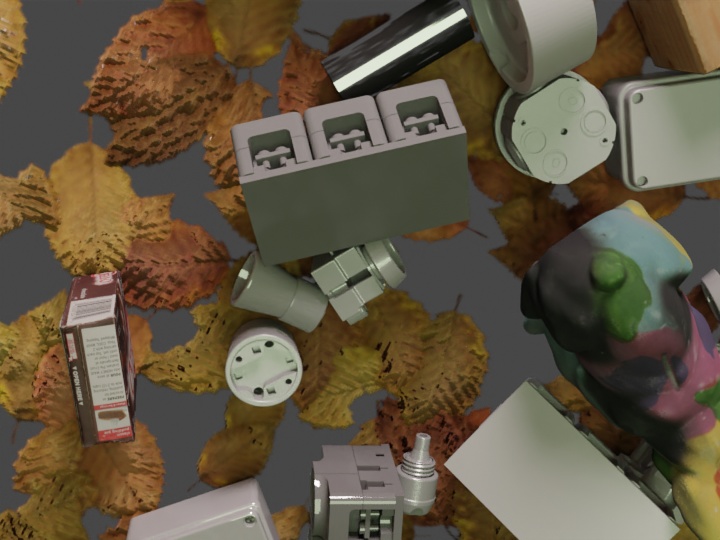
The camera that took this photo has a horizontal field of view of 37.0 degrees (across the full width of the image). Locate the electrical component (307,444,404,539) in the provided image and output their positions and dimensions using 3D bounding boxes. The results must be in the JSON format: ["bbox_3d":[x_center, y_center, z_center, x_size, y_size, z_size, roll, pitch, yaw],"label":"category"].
[{"bbox_3d":[-0.008,0.219,0.819,0.062,0.089,0.150,1,105,-7],"label":"electrical component"}]

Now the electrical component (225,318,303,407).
[{"bbox_3d":[-0.071,0.066,0.791,0.055,0.047,0.055,-2,106,-6],"label":"electrical component"}]

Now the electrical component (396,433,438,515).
[{"bbox_3d":[0.044,0.157,0.836,0.035,0.035,0.061,7,102,-8],"label":"electrical component"}]

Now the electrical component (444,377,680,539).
[{"bbox_3d":[0.151,0.164,0.805,0.150,0.062,0.089,44,98,10],"label":"electrical component"}]

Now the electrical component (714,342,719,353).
[{"bbox_3d":[0.282,0.088,0.833,0.055,0.055,0.047,14,107,-10],"label":"electrical component"}]

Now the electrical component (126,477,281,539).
[{"bbox_3d":[-0.112,0.231,0.828,0.109,0.056,0.108,-19,107,-1],"label":"electrical component"}]

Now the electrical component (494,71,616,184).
[{"bbox_3d":[0.139,-0.102,0.765,0.080,0.051,0.080,-1,106,-5],"label":"electrical component"}]

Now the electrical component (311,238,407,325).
[{"bbox_3d":[0.000,0.000,0.782,0.055,0.048,0.066,-30,106,10],"label":"electrical component"}]

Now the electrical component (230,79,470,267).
[{"bbox_3d":[-0.006,-0.069,0.740,0.150,0.061,0.089,-13,142,-3],"label":"electrical component"}]

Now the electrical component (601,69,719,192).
[{"bbox_3d":[0.237,-0.104,0.772,0.113,0.057,0.078,-9,106,-3],"label":"electrical component"}]

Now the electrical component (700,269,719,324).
[{"bbox_3d":[0.293,0.014,0.814,0.055,0.048,0.066,-25,150,9],"label":"electrical component"}]

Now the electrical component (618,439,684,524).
[{"bbox_3d":[0.245,0.157,0.846,0.078,0.058,0.057,29,103,-13],"label":"electrical component"}]

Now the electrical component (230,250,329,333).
[{"bbox_3d":[-0.056,0.019,0.784,0.065,0.044,0.044,25,101,-17],"label":"electrical component"}]

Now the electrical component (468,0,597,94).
[{"bbox_3d":[0.118,-0.179,0.715,0.060,0.108,0.108,-23,107,-6],"label":"electrical component"}]
